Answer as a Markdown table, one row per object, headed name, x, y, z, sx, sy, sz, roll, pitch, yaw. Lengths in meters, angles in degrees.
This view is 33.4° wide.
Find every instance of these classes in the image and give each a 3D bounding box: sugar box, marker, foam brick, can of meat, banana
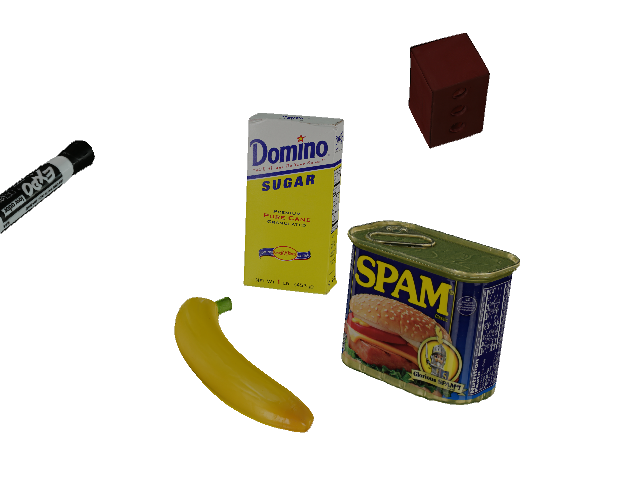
| name | x | y | z | sx | sy | sz | roll | pitch | yaw |
| --- | --- | --- | --- | --- | --- | --- | --- | --- | --- |
| sugar box | -0.028 | -0.038 | 1.087 | 0.093 | 0.176 | 0.048 | 5 | 16 | 13 |
| marker | -0.176 | -0.032 | 0.656 | 0.020 | 0.020 | 0.121 | 0 | 28 | 24 |
| foam brick | 0.108 | -0.128 | 0.908 | 0.053 | 0.051 | 0.078 | -17 | -32 | -7 |
| can of meat | 0.061 | 0.042 | 0.635 | 0.102 | 0.084 | 0.057 | 19 | 21 | 38 |
| banana | -0.072 | 0.090 | 0.840 | 0.069 | 0.037 | 0.198 | -8 | 30 | -22 |
